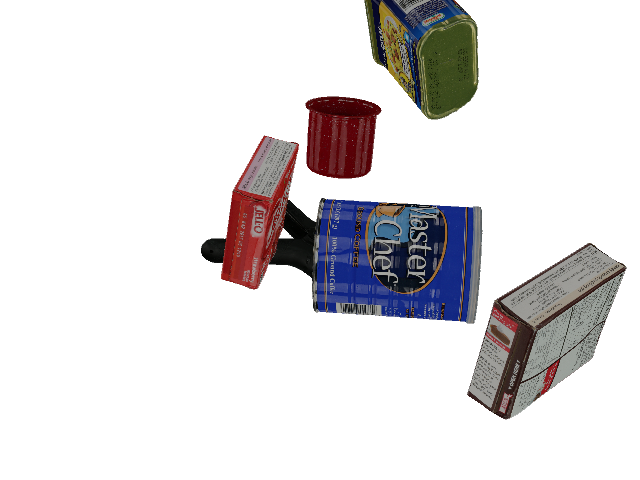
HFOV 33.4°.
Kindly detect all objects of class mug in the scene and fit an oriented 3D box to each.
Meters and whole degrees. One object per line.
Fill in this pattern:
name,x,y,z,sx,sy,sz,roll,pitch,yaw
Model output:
mug,0.031,-0.130,1.323,0.093,0.081,0.117,15,25,26

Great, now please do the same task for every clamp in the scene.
clamp,-0.015,0.010,1.142,0.210,0.036,0.164,25,35,13

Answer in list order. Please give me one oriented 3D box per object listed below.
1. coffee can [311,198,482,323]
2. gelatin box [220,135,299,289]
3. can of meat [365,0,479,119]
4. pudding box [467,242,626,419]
coffee can,0.068,0.017,0.939,0.140,0.103,0.102,3,0,6
gelatin box,-0.041,-0.021,0.744,0.030,0.073,0.089,14,32,3
can of meat,0.082,-0.159,0.849,0.057,0.084,0.102,-26,-36,-9
pudding box,0.158,0.063,0.746,0.039,0.090,0.113,34,44,31
